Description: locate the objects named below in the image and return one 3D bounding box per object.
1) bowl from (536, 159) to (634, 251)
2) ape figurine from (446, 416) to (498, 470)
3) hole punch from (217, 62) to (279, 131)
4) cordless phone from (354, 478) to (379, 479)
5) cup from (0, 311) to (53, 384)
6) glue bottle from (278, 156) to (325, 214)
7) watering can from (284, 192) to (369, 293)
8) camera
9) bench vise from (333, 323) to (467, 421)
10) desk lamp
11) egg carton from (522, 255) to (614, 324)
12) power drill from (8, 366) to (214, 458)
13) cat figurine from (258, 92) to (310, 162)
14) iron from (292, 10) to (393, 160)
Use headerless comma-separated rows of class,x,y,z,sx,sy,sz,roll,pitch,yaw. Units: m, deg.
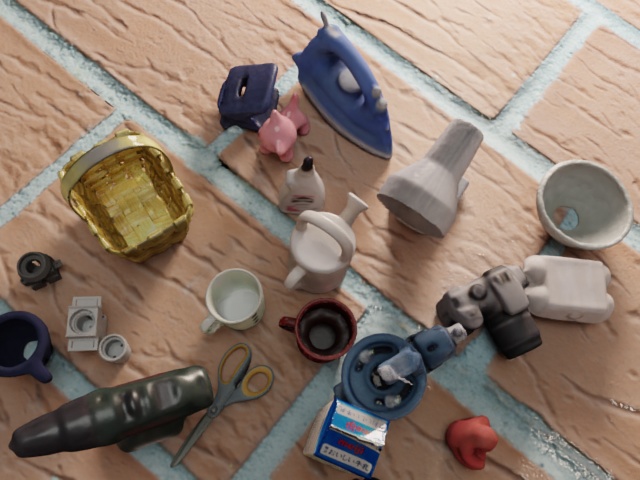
bowl,0.446,-0.051,0.995,0.167,0.075,0.167,2,70,-5
ape figurine,0.230,0.293,0.840,0.076,0.092,0.078,33,71,7
hole punch,-0.126,-0.254,1.002,0.101,0.091,0.109,11,69,-2
cordless phone,0.055,0.384,0.739,0.094,0.185,0.148,38,71,9
cup,-0.414,0.164,0.820,0.117,0.095,0.092,41,72,10
glue bottle,-0.026,-0.089,0.909,0.078,0.173,0.037,-3,70,-6
watering can,0.006,0.002,0.868,0.101,0.194,0.173,17,69,1
camera,0.280,0.120,0.903,0.143,0.101,0.136,-22,74,-13
bench vise,0.116,0.163,0.807,0.121,0.220,0.208,42,72,10
desk lamp,0.176,-0.087,0.907,0.118,0.213,0.203,33,70,7
egg carton,0.407,0.082,0.946,0.150,0.069,0.107,5,70,-4
power drill,-0.250,0.232,0.751,0.230,0.208,0.075,-18,73,-12
cat figurine,-0.063,-0.192,0.971,0.067,0.118,0.128,23,70,3
iron,0.061,-0.272,1.000,0.119,0.141,0.258,-33,76,-15
